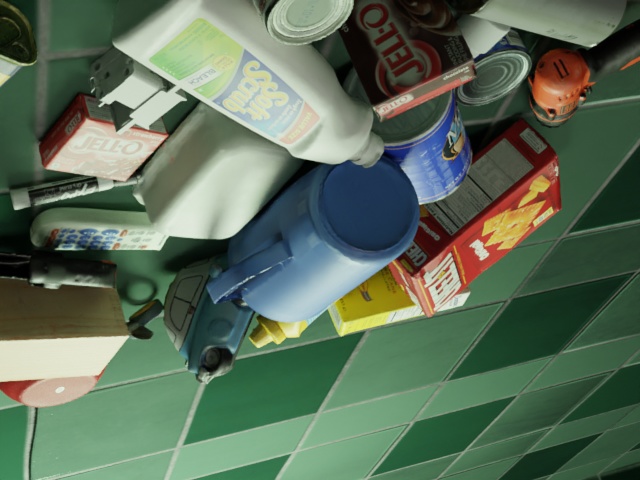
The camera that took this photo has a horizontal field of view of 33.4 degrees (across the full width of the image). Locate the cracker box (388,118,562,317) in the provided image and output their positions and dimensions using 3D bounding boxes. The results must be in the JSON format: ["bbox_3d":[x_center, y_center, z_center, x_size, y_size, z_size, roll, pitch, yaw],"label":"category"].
[{"bbox_3d":[0.178,-0.019,1.227,0.213,0.072,0.164,-40,156,-3],"label":"cracker box"}]

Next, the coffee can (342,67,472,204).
[{"bbox_3d":[0.086,-0.108,1.021,0.103,0.103,0.140,-25,154,6],"label":"coffee can"}]

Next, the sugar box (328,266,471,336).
[{"bbox_3d":[0.092,0.054,1.344,0.176,0.093,0.048,-14,153,-16],"label":"sugar box"}]

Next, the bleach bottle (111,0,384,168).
[{"bbox_3d":[-0.036,-0.129,0.843,0.103,0.068,0.250,-27,137,37],"label":"bleach bottle"}]

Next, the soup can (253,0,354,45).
[{"bbox_3d":[-0.023,-0.200,0.767,0.068,0.102,0.068,-17,153,-9],"label":"soup can"}]

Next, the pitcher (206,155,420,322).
[{"bbox_3d":[-0.007,0.001,1.043,0.145,0.149,0.243,23,160,-13],"label":"pitcher"}]

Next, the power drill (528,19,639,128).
[{"bbox_3d":[0.299,-0.180,1.076,0.188,0.057,0.184,-29,171,6],"label":"power drill"}]

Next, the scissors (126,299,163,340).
[{"bbox_3d":[-0.191,0.090,1.182,0.096,0.016,0.202,-38,-169,-31],"label":"scissors"}]

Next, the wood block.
[{"bbox_3d":[-0.317,0.087,1.105,0.205,0.090,0.091,1,146,-37],"label":"wood block"}]

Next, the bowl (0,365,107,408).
[{"bbox_3d":[-0.318,0.155,1.272,0.162,0.055,0.162,-17,154,-9],"label":"bowl"}]

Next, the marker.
[{"bbox_3d":[-0.226,-0.050,0.993,0.121,0.020,0.020,-14,153,-16],"label":"marker"}]

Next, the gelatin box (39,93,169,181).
[{"bbox_3d":[-0.190,-0.088,0.936,0.089,0.030,0.073,8,141,-46],"label":"gelatin box"}]

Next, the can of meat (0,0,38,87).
[{"bbox_3d":[-0.269,-0.135,0.759,0.084,0.057,0.101,-34,151,28],"label":"can of meat"}]

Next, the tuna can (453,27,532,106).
[{"bbox_3d":[0.162,-0.169,1.040,0.086,0.034,0.086,-17,153,-9],"label":"tuna can"}]

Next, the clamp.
[{"bbox_3d":[-0.262,0.029,1.032,0.165,0.036,0.209,5,177,36],"label":"clamp"}]

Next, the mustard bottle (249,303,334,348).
[{"bbox_3d":[-0.005,0.059,1.249,0.191,0.058,0.096,-40,171,-10],"label":"mustard bottle"}]

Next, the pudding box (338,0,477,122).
[{"bbox_3d":[0.067,-0.167,0.885,0.090,0.113,0.039,-25,157,6],"label":"pudding box"}]
